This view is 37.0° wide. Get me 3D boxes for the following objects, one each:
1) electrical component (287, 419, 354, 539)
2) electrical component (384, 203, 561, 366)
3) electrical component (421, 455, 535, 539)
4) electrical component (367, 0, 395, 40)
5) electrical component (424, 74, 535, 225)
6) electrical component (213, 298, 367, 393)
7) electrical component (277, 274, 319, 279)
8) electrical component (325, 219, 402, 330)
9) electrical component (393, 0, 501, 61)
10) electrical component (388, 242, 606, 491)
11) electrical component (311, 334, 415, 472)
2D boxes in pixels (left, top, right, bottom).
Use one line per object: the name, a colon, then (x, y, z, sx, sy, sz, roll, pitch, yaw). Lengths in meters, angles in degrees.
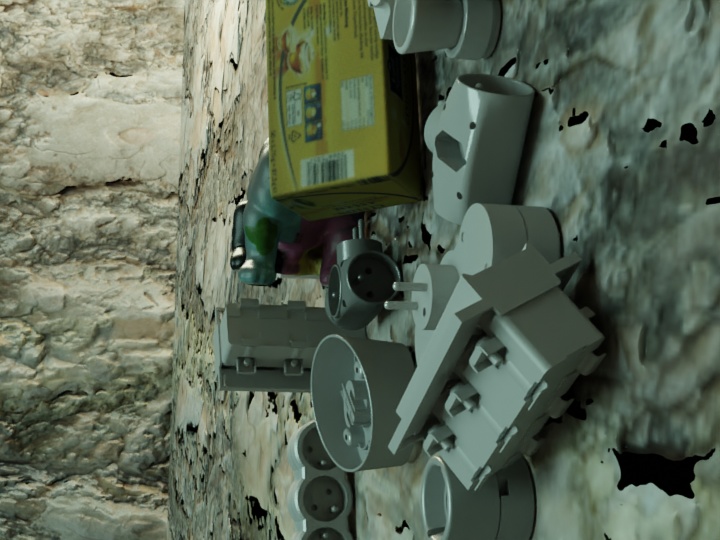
electrical component: (-0.039, 0.206, 0.957, 0.073, 0.052, 0.138, 133, 137, -69)
electrical component: (0.051, 0.015, 0.597, 0.138, 0.074, 0.052, 112, 155, -52)
electrical component: (0.063, 0.127, 0.590, 0.055, 0.047, 0.055, -178, 90, -75)
electrical component: (0.039, -0.199, 0.707, 0.089, 0.056, 0.050, 109, 157, -48)
electrical component: (0.062, -0.074, 0.615, 0.079, 0.043, 0.077, -132, 44, -55)
electrical component: (-0.059, 0.062, 0.918, 0.063, 0.121, 0.078, 115, 153, -52)
electrical component: (-0.061, -0.039, 1.067, 0.050, 0.056, 0.089, -135, 49, -70)
electrical component: (0.000, 0.000, 0.851, 0.077, 0.044, 0.079, 129, 141, -67)
electrical component: (0.052, -0.151, 0.652, 0.045, 0.055, 0.045, -178, 90, -75)
electrical component: (0.068, 0.053, 0.535, 0.063, 0.079, 0.121, 50, 146, 23)
electrical component: (0.004, 0.097, 0.784, 0.099, 0.064, 0.099, -178, 90, -76)
